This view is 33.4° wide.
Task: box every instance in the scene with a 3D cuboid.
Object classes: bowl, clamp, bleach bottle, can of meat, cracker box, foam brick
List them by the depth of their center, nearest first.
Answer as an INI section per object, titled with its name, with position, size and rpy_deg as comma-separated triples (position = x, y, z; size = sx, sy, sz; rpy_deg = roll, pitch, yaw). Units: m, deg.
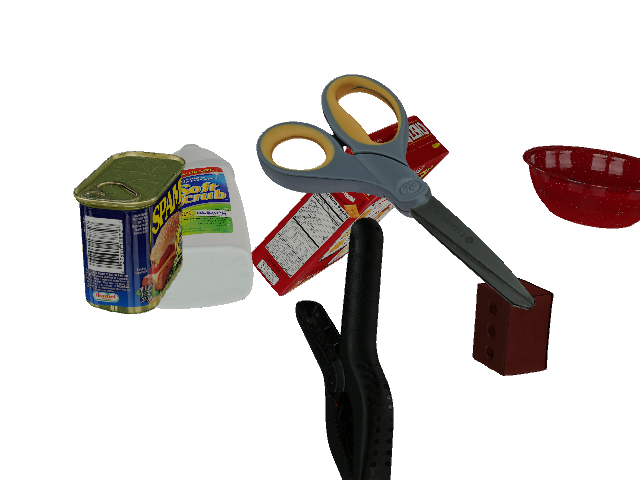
[can of meat]
position = -0.131, -0.007, 0.751
size = 0.057, 0.084, 0.102
rpy_deg = 6, 23, 8
[clamp]
position = 0.027, 0.098, 0.821
size = 0.036, 0.210, 0.165
rpy_deg = 1, -35, -19
[foam brick]
position = 0.179, 0.081, 0.999
size = 0.051, 0.078, 0.053
rpy_deg = -7, 18, -27
[bleach bottle]
position = -0.128, -0.029, 1.062
size = 0.102, 0.068, 0.251
rpy_deg = -4, 31, -9
[bowl]
position = 0.290, -0.053, 1.125
size = 0.162, 0.055, 0.162
rpy_deg = 6, 20, -2
[cracker box]
position = 0.031, -0.044, 1.262
size = 0.214, 0.072, 0.163
rpy_deg = -47, -9, 34

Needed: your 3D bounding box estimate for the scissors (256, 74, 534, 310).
[scissors]
position = 0.027, -0.021, 0.557
size = 0.096, 0.016, 0.202
rpy_deg = -20, 45, -2
